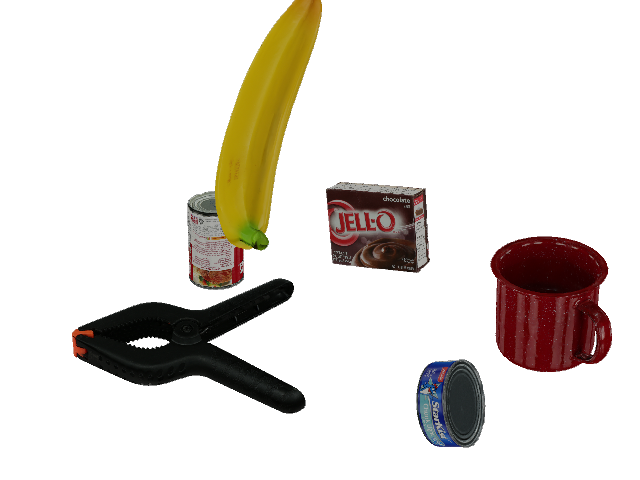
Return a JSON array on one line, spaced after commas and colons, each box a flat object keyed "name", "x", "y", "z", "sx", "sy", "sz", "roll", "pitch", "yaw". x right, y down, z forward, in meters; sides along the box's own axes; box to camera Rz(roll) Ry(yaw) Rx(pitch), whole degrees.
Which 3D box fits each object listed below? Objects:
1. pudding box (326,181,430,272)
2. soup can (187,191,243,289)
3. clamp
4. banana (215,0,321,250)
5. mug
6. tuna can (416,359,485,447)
[{"name": "pudding box", "x": 0.064, "y": -0.016, "z": 1.195, "sx": 0.114, "sy": 0.090, "sz": 0.039, "roll": 5, "pitch": 21, "yaw": 29}, {"name": "soup can", "x": -0.127, "y": -0.001, "z": 1.293, "sx": 0.068, "sy": 0.102, "sz": 0.068, "roll": 1, "pitch": 26, "yaw": -1}, {"name": "clamp", "x": -0.113, "y": 0.097, "z": 0.950, "sx": 0.209, "sy": 0.036, "sz": 0.164, "roll": -4, "pitch": 37, "yaw": -12}, {"name": "banana", "x": -0.035, "y": -0.070, "z": 0.696, "sx": 0.037, "sy": 0.197, "sz": 0.070, "roll": 29, "pitch": -33, "yaw": -35}, {"name": "mug", "x": 0.194, "y": 0.059, "z": 0.874, "sx": 0.093, "sy": 0.081, "sz": 0.117, "roll": -21, "pitch": 34, "yaw": -27}, {"name": "tuna can", "x": 0.129, "y": 0.161, "z": 1.052, "sx": 0.034, "sy": 0.086, "sz": 0.086, "roll": -7, "pitch": -4, "yaw": 34}]
